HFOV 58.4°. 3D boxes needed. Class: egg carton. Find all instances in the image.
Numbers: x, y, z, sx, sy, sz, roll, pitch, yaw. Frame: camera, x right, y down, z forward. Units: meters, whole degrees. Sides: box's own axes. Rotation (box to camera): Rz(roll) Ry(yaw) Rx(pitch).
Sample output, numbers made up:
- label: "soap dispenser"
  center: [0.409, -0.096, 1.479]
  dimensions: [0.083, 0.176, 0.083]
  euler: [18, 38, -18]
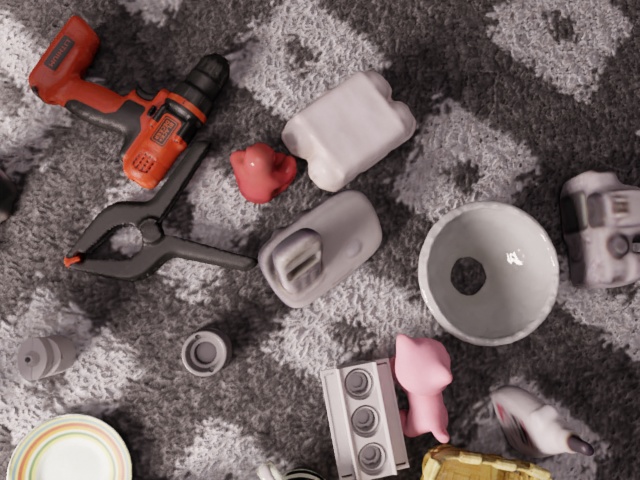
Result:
- label: "egg carton"
  center: [0.035, -0.133, 0.689]
  dimensions: [0.150, 0.069, 0.107]
  euler: [-38, 88, -9]

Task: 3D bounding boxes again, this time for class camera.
- label: "camera"
  center: [0.380, -0.016, 0.695]
  dimensions: [0.137, 0.100, 0.143]
  euler: [-3, 83, -6]

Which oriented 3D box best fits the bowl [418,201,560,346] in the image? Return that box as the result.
- label: "bowl"
  center: [0.190, 0.040, 0.681]
  dimensions: [0.167, 0.074, 0.167]
  euler: [1, 83, -6]

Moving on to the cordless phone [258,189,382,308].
- label: "cordless phone"
  center: [0.006, 0.002, 0.611]
  dimensions: [0.148, 0.185, 0.094]
  euler: [-40, 88, -9]

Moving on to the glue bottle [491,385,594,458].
- label: "glue bottle"
  center: [0.241, 0.204, 0.616]
  dimensions: [0.037, 0.173, 0.078]
  euler: [-25, 86, -8]

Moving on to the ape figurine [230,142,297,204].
- label: "ape figurine"
  center: [-0.068, -0.084, 0.661]
  dimensions: [0.078, 0.092, 0.076]
  euler: [27, 81, -2]

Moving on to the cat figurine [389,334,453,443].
- label: "cat figurine"
  center: [0.118, 0.162, 0.636]
  dimensions: [0.067, 0.117, 0.128]
  euler: [-12, 84, -7]

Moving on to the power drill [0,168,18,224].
- label: "power drill"
  center: [-0.400, -0.080, 0.567]
  dimensions: [0.076, 0.208, 0.229]
  euler: [-44, 89, -9]
